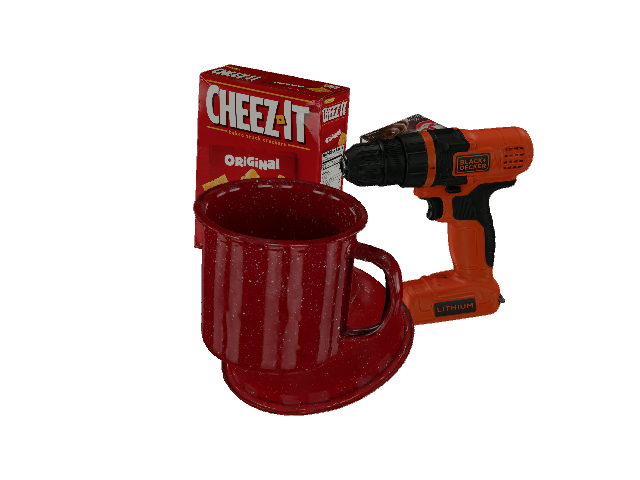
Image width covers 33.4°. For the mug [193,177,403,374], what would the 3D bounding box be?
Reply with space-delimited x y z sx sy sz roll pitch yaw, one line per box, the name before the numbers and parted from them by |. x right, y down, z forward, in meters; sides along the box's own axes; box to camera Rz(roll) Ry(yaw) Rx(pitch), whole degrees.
mug | -0.012 0.022 0.578 0.117 0.081 0.093 11 24 14

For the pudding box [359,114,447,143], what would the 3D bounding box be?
pudding box | 0.123 -0.127 1.445 0.113 0.039 0.090 -26 39 -30

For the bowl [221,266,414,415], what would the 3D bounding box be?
bowl | -0.008 0.063 0.856 0.162 0.055 0.162 -11 34 7

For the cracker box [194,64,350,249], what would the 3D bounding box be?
cracker box | -0.060 -0.079 1.217 0.164 0.214 0.072 15 24 26

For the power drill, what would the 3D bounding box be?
power drill | 0.107 -0.015 1.008 0.184 0.188 0.057 -6 26 -12
